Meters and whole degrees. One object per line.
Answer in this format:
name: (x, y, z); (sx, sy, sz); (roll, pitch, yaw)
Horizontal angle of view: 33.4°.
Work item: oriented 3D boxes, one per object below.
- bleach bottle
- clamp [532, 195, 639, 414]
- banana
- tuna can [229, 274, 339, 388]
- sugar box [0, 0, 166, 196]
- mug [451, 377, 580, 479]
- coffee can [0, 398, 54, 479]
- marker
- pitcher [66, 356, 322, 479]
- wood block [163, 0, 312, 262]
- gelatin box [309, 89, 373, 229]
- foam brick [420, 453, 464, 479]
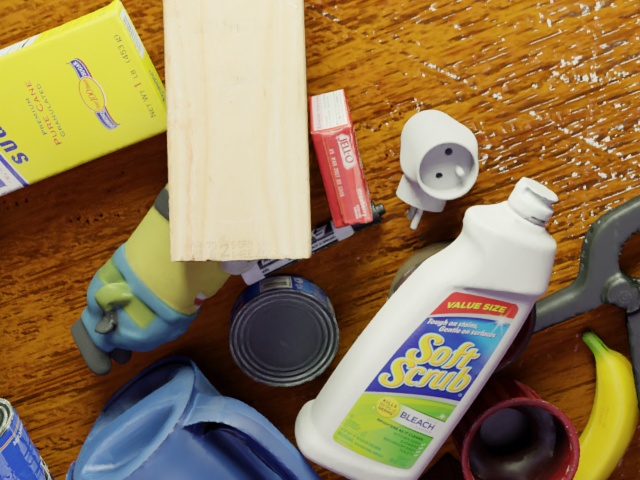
bleach bottle: (0.082, 0.063, 0.759); (0.102, 0.068, 0.251); (26, 112, -10)
clamp: (0.243, 0.050, 0.833); (0.164, 0.036, 0.210); (35, 104, 2)
banana: (0.222, 0.170, 0.900); (0.070, 0.037, 0.198); (23, 109, 16)
tuna can: (-0.029, 0.071, 0.839); (0.086, 0.034, 0.086); (-1, 113, -3)
sugar box: (-0.201, -0.092, 0.752); (0.176, 0.048, 0.093); (-22, 113, 4)
mug: (0.150, 0.171, 0.857); (0.093, 0.081, 0.117); (4, 99, -4)
coffee can: (-0.259, 0.212, 0.847); (0.103, 0.103, 0.140); (-21, 113, 5)
marker: (-0.005, 0.001, 0.819); (0.121, 0.020, 0.020); (-26, 112, 7)
pitcher: (-0.065, 0.213, 0.844); (0.145, 0.149, 0.242); (-45, 113, -4)
wood block: (-0.055, -0.089, 0.698); (0.090, 0.091, 0.206); (-1, 89, -4)
gelatin box: (0.015, -0.059, 0.756); (0.030, 0.089, 0.073); (-13, 113, 3)
foam brick: (0.104, 0.234, 0.908); (0.053, 0.051, 0.078); (39, 105, -18)
